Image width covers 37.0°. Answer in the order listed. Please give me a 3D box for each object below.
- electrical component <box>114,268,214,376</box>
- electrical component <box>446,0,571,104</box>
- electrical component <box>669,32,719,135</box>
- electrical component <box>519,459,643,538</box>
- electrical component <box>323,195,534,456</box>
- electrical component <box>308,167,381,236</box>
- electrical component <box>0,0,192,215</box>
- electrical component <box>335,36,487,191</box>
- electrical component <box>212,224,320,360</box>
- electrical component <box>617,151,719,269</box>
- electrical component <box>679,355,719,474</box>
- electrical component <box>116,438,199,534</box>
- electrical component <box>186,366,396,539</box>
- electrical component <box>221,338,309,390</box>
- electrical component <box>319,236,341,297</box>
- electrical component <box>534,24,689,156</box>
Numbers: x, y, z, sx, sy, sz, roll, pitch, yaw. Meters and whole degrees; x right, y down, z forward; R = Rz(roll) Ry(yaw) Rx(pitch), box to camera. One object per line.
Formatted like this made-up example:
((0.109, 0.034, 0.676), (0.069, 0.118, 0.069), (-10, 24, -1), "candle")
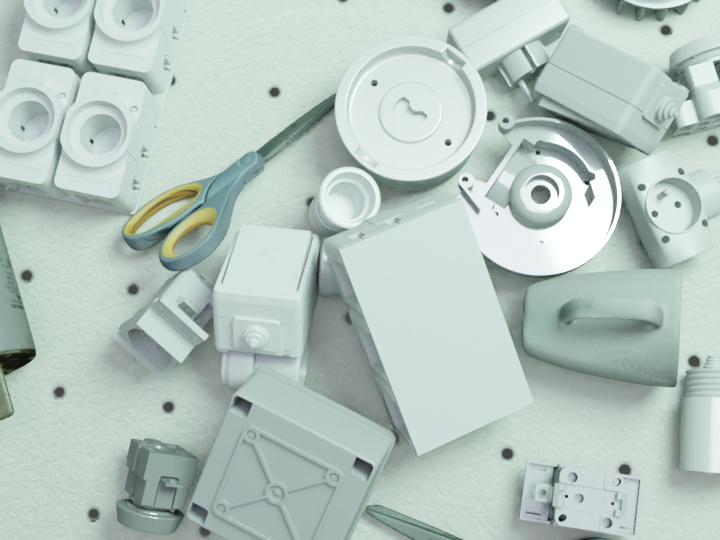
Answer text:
((-0.134, 0.035, 0.768), (0.042, 0.081, 0.063), (44, 56, -14), "electrical component")
((0.118, -0.160, 0.800), (0.083, 0.047, 0.075), (-29, 84, -2), "electrical component")
((0.259, -0.137, 0.782), (0.078, 0.058, 0.057), (-15, 82, 1), "electrical component")
((0.152, 0.156, 0.731), (0.081, 0.064, 0.042), (7, 81, 5), "electrical component")
((0.045, 0.034, 0.732), (0.089, 0.062, 0.150), (-23, 103, -10), "electrical component")
((-0.015, -0.046, 0.778), (0.044, 0.065, 0.044), (2, 81, -14), "electrical component")
((-0.204, -0.146, 0.812), (0.105, 0.060, 0.186), (11, 80, 6), "electrical component")
((0.038, -0.110, 0.789), (0.108, 0.060, 0.108), (-1, 80, 3), "electrical component")
((-0.065, 0.016, 0.749), (0.062, 0.061, 0.096), (6, 36, 5), "electrical component")
((0.233, -0.048, 0.773), (0.079, 0.044, 0.077), (-22, 84, -10), "electrical component")
((0.245, 0.100, 0.746), (0.043, 0.043, 0.081), (4, 80, 4), "electrical component")
((-0.144, 0.152, 0.756), (0.048, 0.066, 0.055), (14, 88, -29), "electrical component")
((-0.047, 0.139, 0.730), (0.109, 0.056, 0.108), (26, 110, 8), "electrical component")
((-0.068, 0.066, 0.771), (0.055, 0.045, 0.045), (7, 80, 5), "electrical component")
((0.000, 0.000, 0.779), (0.055, 0.045, 0.045), (5, 80, 4), "electrical component")
((0.180, -0.121, 0.761), (0.096, 0.062, 0.061), (38, 103, 37), "electrical component")
